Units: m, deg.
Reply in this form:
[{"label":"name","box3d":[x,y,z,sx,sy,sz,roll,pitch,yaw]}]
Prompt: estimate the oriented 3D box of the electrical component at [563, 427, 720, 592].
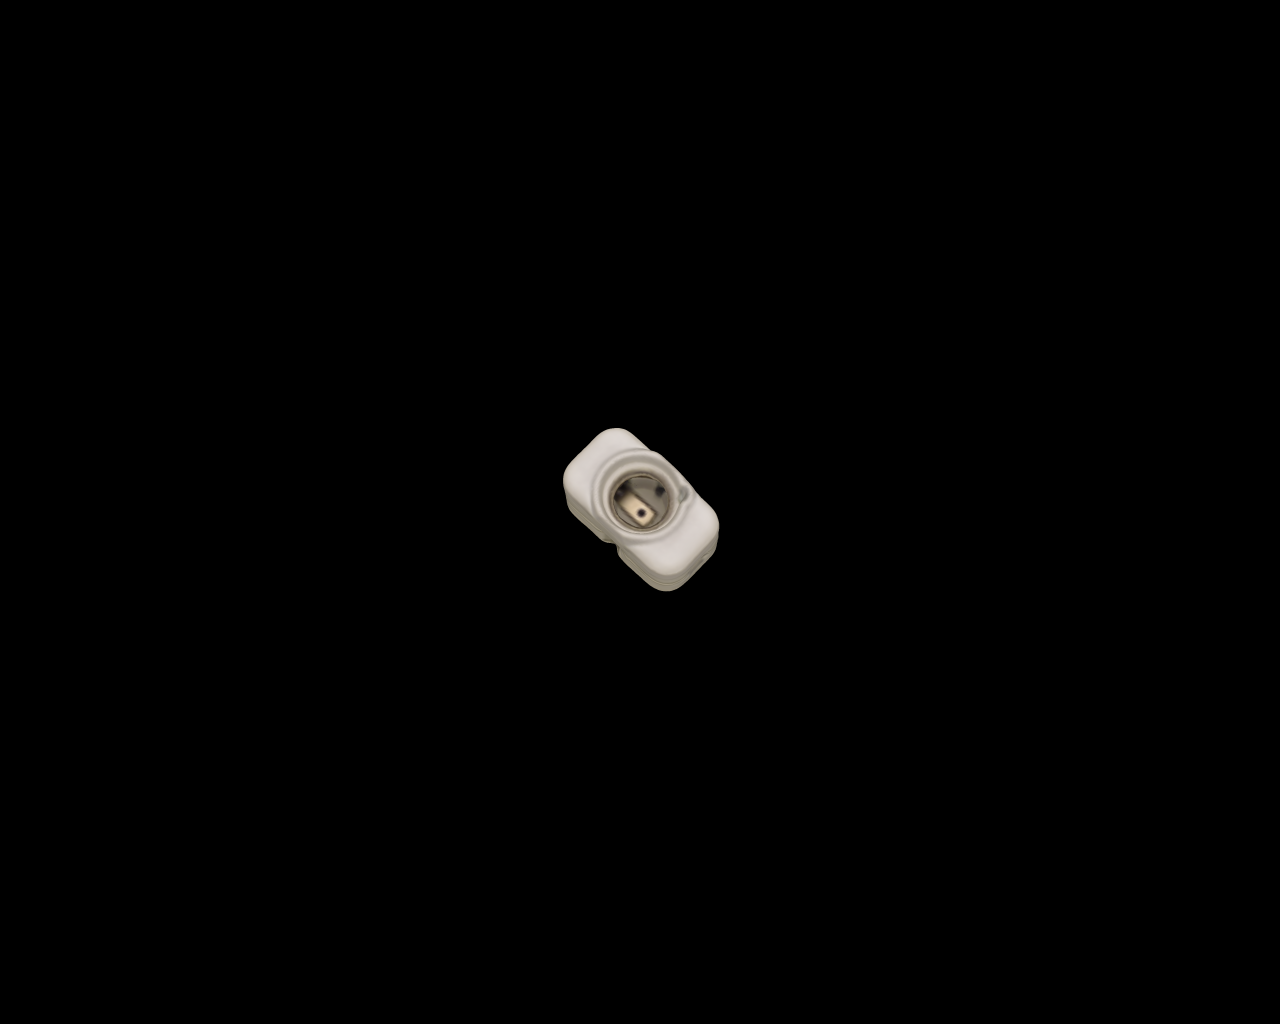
[{"label":"electrical component","box3d":[0.001,-0.003,0.650,0.095,0.054,0.059,43,-12,11]}]
